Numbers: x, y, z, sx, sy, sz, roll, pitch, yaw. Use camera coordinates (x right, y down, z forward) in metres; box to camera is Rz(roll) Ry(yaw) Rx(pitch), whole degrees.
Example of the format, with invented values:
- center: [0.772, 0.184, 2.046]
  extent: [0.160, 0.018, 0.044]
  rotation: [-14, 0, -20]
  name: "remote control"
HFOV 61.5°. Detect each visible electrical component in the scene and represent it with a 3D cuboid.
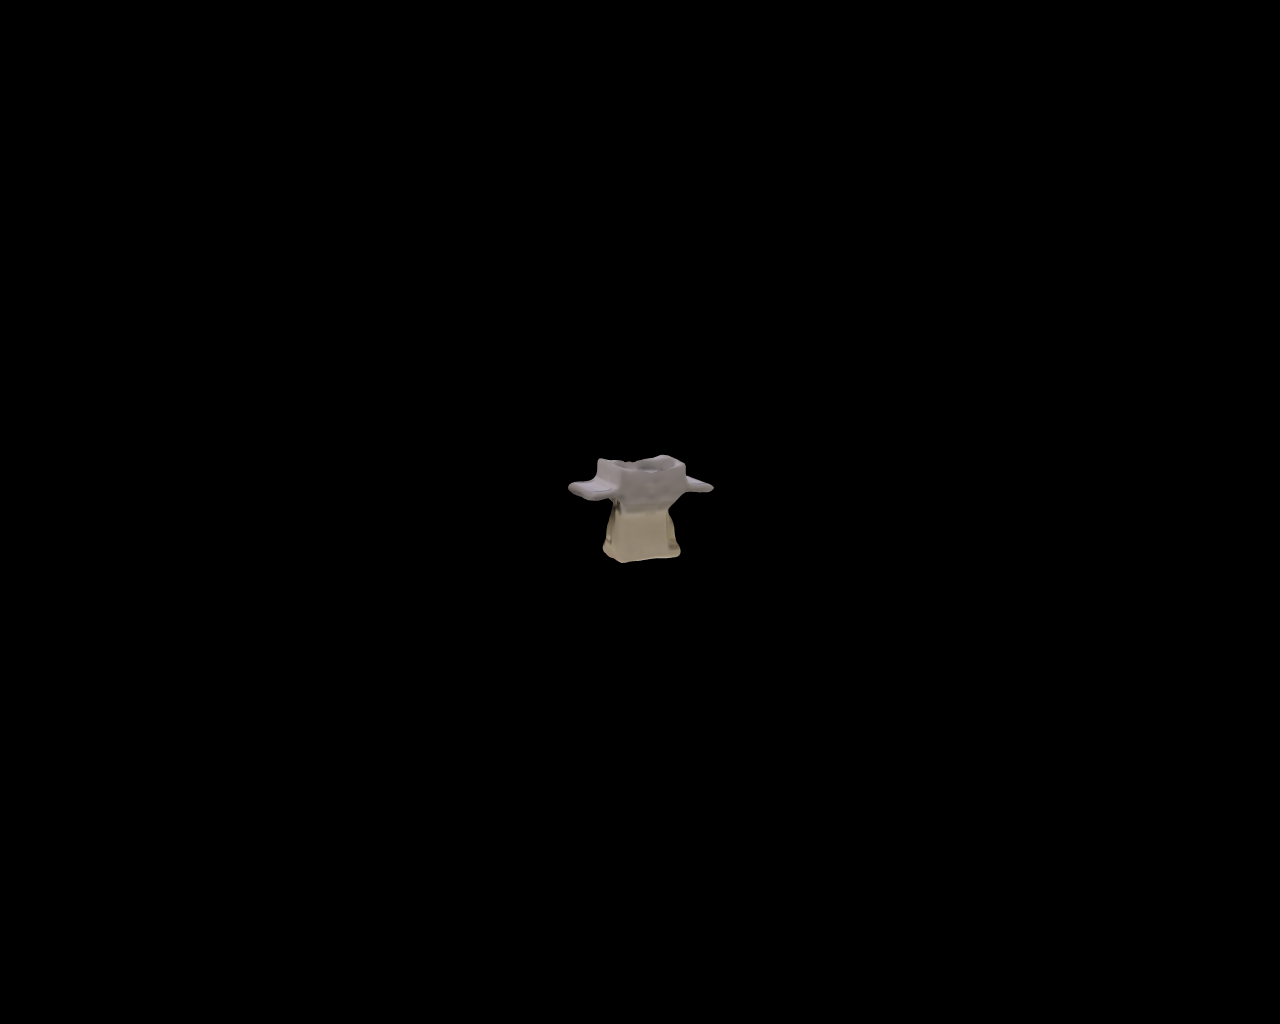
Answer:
- center: [0.001, -0.003, 0.650]
  extent: [0.081, 0.063, 0.042]
  rotation: [-4, 12, -20]
  name: "electrical component"
